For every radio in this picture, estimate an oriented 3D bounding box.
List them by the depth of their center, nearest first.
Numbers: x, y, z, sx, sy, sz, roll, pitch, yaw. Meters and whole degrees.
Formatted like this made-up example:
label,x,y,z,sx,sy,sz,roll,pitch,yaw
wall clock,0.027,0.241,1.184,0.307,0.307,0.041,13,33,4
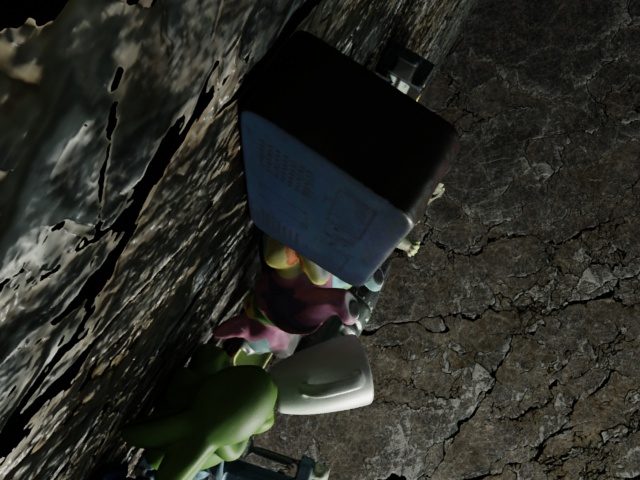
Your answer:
label,x,y,z,sx,sy,sz,roll,pitch,yaw
radio,0.012,-0.041,0.425,0.073,0.131,0.229,-57,175,-16

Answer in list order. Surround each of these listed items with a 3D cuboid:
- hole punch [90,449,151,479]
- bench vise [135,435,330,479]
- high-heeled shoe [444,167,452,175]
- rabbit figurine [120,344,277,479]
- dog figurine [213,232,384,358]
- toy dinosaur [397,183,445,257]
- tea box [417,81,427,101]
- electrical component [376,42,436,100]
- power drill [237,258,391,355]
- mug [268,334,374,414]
label,x,y,z,sx,sy,sz,roll,pitch,yaw
hole punch,-0.201,0.287,0.524,0.142,0.092,0.115,-62,-179,-22
bench vise,-0.110,0.288,0.693,0.129,0.241,0.223,39,65,-82
high-heeled shoe,0.078,-0.101,0.548,0.145,0.086,0.248,-21,160,-1
rabbit figurine,-0.115,0.169,0.537,0.159,0.121,0.170,-29,172,-38
dog figurine,-0.050,0.054,0.650,0.219,0.191,0.108,-21,-160,35
toy dinosaur,0.100,-0.066,1.185,0.405,0.192,0.131,10,-108,55
tea box,0.124,-0.232,0.906,0.098,0.068,0.169,-60,177,-6
electrical component,0.119,-0.240,0.761,0.048,0.075,0.119,-58,173,-12
power drill,-0.015,0.113,0.800,0.085,0.207,0.232,56,51,-34
mug,0.000,0.158,0.595,0.109,0.107,0.080,-173,-109,-79
